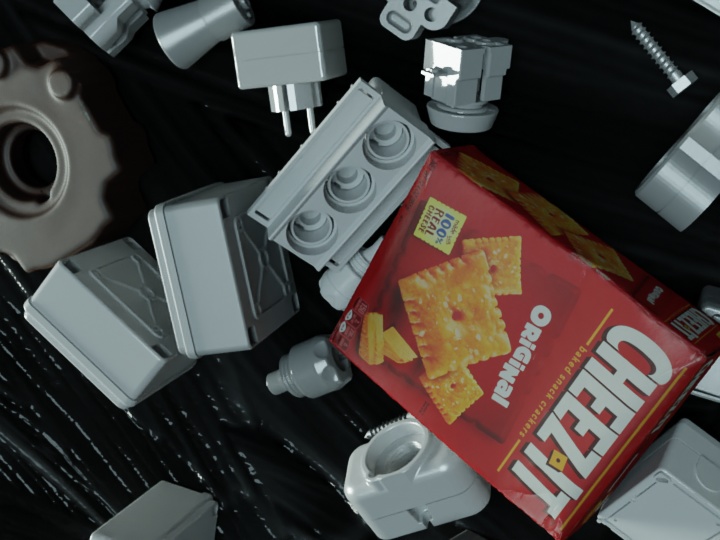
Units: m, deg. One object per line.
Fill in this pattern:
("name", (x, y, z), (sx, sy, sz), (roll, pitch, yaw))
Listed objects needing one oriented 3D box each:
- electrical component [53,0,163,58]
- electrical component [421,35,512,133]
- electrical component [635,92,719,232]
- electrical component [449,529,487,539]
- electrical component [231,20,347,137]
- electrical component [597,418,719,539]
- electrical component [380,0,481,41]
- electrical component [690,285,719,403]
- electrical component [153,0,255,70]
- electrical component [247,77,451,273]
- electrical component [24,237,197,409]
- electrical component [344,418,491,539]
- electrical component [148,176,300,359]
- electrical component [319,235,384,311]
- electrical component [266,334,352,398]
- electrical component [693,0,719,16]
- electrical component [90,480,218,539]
("electrical component", (-0.179, -0.194, 0.770), (0.057, 0.078, 0.058), (-44, 87, 2))
("electrical component", (0.069, -0.123, 0.711), (0.048, 0.066, 0.055), (31, 125, 47))
("electrical component", (0.243, -0.076, 0.663), (0.074, 0.052, 0.138), (40, 112, 5))
("electrical component", (0.095, 0.264, 0.783), (0.109, 0.056, 0.108), (23, 111, 33))
("electrical component", (-0.046, -0.132, 0.751), (0.066, 0.047, 0.076), (-3, 104, 19))
("electrical component", (0.209, 0.151, 0.720), (0.062, 0.061, 0.096), (37, 139, 4))
("electrical component", (0.050, -0.188, 0.699), (0.058, 0.057, 0.078), (37, 112, 7))
("electrical component", (0.246, 0.053, 0.691), (0.096, 0.061, 0.061), (16, 108, 14))
("electrical component", (-0.108, -0.177, 0.765), (0.065, 0.044, 0.044), (-24, 95, 17))
("electrical component", (-0.009, -0.068, 0.737), (0.079, 0.063, 0.121), (33, 112, -23))
("electrical component", (-0.174, 0.036, 0.804), (0.109, 0.109, 0.056), (42, 110, 5))
("electrical component", (0.039, 0.148, 0.779), (0.095, 0.053, 0.059), (-22, 120, 22))
("electrical component", (-0.093, -0.005, 0.766), (0.056, 0.109, 0.108), (-8, 101, 18))
("electrical component", (0.000, 0.000, 0.776), (0.035, 0.035, 0.061), (45, 110, 4))
("electrical component", (-0.040, 0.075, 0.804), (0.062, 0.043, 0.043), (-23, 95, 24))
("electrical component", (0.224, -0.210, 0.634), (0.109, 0.056, 0.108), (34, 112, 8))
("electrical component", (-0.165, 0.240, 0.853), (0.056, 0.109, 0.108), (14, 107, 18))
